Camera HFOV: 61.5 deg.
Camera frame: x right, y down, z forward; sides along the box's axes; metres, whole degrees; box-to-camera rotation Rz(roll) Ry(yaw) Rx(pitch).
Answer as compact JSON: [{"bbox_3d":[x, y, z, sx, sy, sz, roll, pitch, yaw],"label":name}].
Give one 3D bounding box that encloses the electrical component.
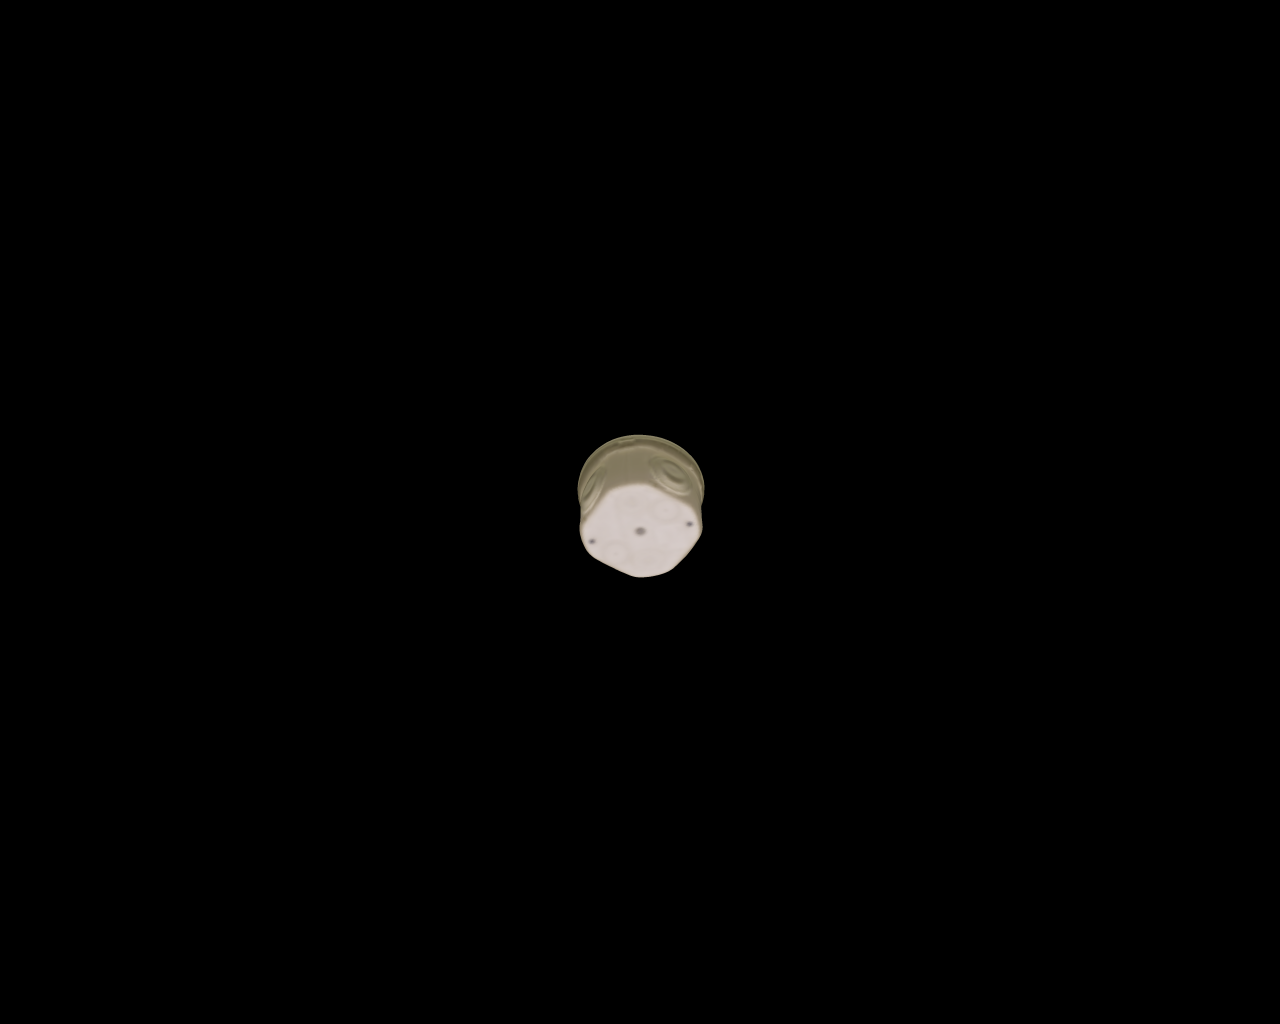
[{"bbox_3d":[0.001,-0.003,0.650,0.080,0.080,0.051,0,36,0],"label":"electrical component"}]
